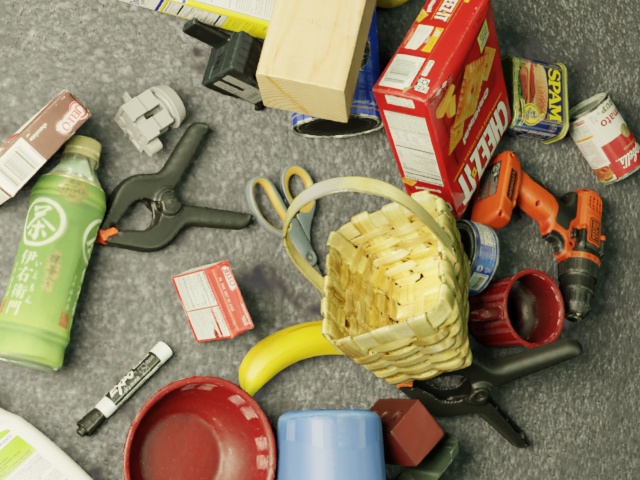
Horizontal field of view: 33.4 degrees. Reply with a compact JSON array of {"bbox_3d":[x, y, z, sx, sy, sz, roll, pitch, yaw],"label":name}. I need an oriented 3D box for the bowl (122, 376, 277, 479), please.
[{"bbox_3d":[-0.125,0.215,1.046,0.161,0.055,0.162,5,79,-30],"label":"bowl"}]

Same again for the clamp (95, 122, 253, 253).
[{"bbox_3d":[-0.149,-0.031,1.084,0.171,0.039,0.120,-39,96,-27],"label":"clamp"}]

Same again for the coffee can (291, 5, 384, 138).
[{"bbox_3d":[0.015,-0.191,1.169,0.102,0.103,0.140,0,82,-31],"label":"coffee can"}]

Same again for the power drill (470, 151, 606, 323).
[{"bbox_3d":[0.270,-0.010,1.307,0.187,0.057,0.184,30,55,-26],"label":"power drill"}]

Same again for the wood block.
[{"bbox_3d":[0.006,-0.236,1.072,0.090,0.091,0.206,12,78,6],"label":"wood block"}]

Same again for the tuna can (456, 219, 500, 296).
[{"bbox_3d":[0.168,0.020,1.236,0.033,0.086,0.086,15,75,-27],"label":"tuna can"}]

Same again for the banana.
[{"bbox_3d":[-0.012,0.121,1.143,0.197,0.037,0.069,-17,114,-28],"label":"banana"}]

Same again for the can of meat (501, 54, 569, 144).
[{"bbox_3d":[0.261,-0.178,1.342,0.083,0.058,0.102,6,78,-27],"label":"can of meat"}]

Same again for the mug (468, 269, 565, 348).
[{"bbox_3d":[0.217,0.086,1.256,0.117,0.082,0.093,-7,85,-32],"label":"mug"}]

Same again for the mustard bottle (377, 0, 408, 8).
[{"bbox_3d":[0.065,-0.322,1.246,0.191,0.058,0.096,5,76,-30],"label":"mustard bottle"}]

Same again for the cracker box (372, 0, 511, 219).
[{"bbox_3d":[0.145,-0.151,1.194,0.164,0.072,0.213,-59,149,-24],"label":"cracker box"}]

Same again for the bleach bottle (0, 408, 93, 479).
[{"bbox_3d":[-0.271,0.207,0.958,0.102,0.068,0.251,-43,102,-29],"label":"bleach bottle"}]

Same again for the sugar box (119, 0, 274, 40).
[{"bbox_3d":[-0.118,-0.277,1.125,0.176,0.048,0.093,12,76,-17],"label":"sugar box"}]

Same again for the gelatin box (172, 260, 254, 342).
[{"bbox_3d":[-0.107,0.061,1.062,0.030,0.089,0.073,-24,94,-31],"label":"gelatin box"}]

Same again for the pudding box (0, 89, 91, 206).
[{"bbox_3d":[-0.271,-0.082,0.988,0.039,0.090,0.113,47,63,-15],"label":"pudding box"}]

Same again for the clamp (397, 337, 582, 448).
[{"bbox_3d":[0.181,0.175,1.222,0.209,0.036,0.165,3,123,-14],"label":"clamp"}]

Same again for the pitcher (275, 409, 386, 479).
[{"bbox_3d":[0.023,0.296,1.080,0.149,0.145,0.243,17,68,-56],"label":"pitcher"}]

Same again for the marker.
[{"bbox_3d":[-0.191,0.146,1.040,0.121,0.020,0.020,-46,106,-28],"label":"marker"}]

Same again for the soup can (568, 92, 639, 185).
[{"bbox_3d":[0.371,-0.132,1.393,0.068,0.069,0.102,-41,102,-29],"label":"soup can"}]

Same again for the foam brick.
[{"bbox_3d":[0.084,0.209,1.160,0.053,0.078,0.051,-43,105,-29],"label":"foam brick"}]

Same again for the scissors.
[{"bbox_3d":[-0.008,0.001,1.175,0.201,0.016,0.096,52,56,-20],"label":"scissors"}]
